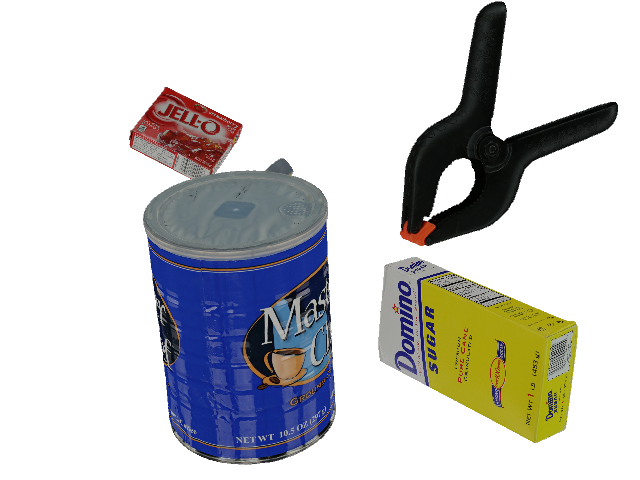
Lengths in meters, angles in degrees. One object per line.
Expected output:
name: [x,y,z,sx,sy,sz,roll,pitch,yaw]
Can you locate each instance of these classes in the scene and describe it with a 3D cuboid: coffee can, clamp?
coffee can: [-0.044,0.043,0.623,0.103,0.140,0.103,-2,27,1]
clamp: [0.123,-0.062,0.729,0.120,0.171,0.039,30,3,-5]

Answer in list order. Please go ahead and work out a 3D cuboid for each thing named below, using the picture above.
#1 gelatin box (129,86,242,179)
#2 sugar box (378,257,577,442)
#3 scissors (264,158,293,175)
gelatin box: [-0.133,-0.104,1.052,0.089,0.073,0.030,27,-40,2]
sugar box: [0.121,0.084,0.865,0.048,0.093,0.176,-15,25,-41]
scissors: [-0.091,0.007,0.855,0.202,0.016,0.096,-46,-6,34]
